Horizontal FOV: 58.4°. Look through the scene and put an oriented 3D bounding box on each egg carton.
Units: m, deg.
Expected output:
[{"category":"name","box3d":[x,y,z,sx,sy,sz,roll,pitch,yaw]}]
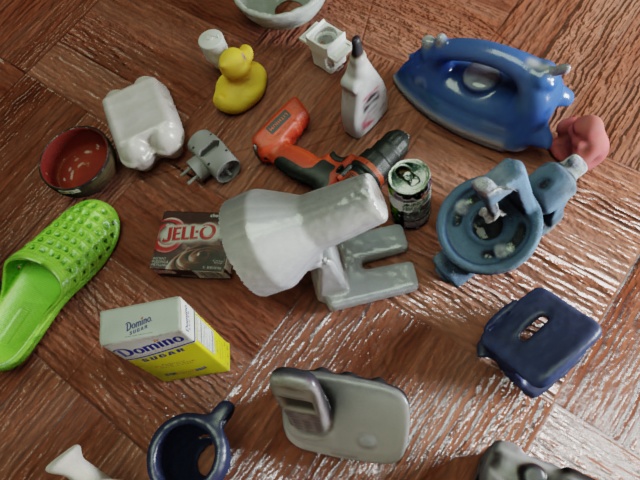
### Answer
[{"category":"egg carton","box3d":[-0.271,-0.181,0.886,0.107,0.069,0.150,-26,65,-2]}]

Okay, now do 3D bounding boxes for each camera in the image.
[{"category":"camera","box3d":[0.219,0.294,0.578,0.143,0.101,0.137,22,72,18]}]

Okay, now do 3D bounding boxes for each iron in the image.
[{"category":"iron","box3d":[0.213,-0.225,0.785,0.257,0.142,0.119,24,72,18]}]

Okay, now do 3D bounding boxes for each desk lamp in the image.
[{"category":"desk lamp","box3d":[0.006,0.002,0.679,0.203,0.214,0.118,-14,65,3]}]

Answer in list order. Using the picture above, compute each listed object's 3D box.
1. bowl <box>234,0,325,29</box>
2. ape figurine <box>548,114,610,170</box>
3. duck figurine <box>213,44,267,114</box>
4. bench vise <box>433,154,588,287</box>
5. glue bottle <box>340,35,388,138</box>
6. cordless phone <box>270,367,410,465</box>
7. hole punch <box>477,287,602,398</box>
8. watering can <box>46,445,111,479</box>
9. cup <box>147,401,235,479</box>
[{"category":"bowl","box3d":[-0.058,-0.406,0.947,0.167,0.075,0.167,-3,66,8]},{"category":"ape figurine","box3d":[0.343,-0.132,0.750,0.076,0.092,0.078,10,68,14]},{"category":"duck figurine","box3d":[-0.132,-0.255,0.886,0.077,0.086,0.105,28,74,20]},{"category":"bench vise","box3d":[0.217,-0.053,0.665,0.121,0.220,0.207,34,76,21]},{"category":"glue bottle","box3d":[0.057,-0.216,0.790,0.037,0.173,0.078,34,76,21]},{"category":"cordless phone","box3d":[0.022,0.181,0.614,0.147,0.185,0.094,4,67,11]},{"category":"hole punch","box3d":[0.247,0.114,0.658,0.109,0.091,0.101,-39,66,-8]},{"category":"watering can","box3d":[-0.230,0.300,0.599,0.172,0.194,0.101,27,74,20]},{"category":"cup","box3d":[-0.131,0.241,0.663,0.091,0.095,0.118,32,75,21]}]
